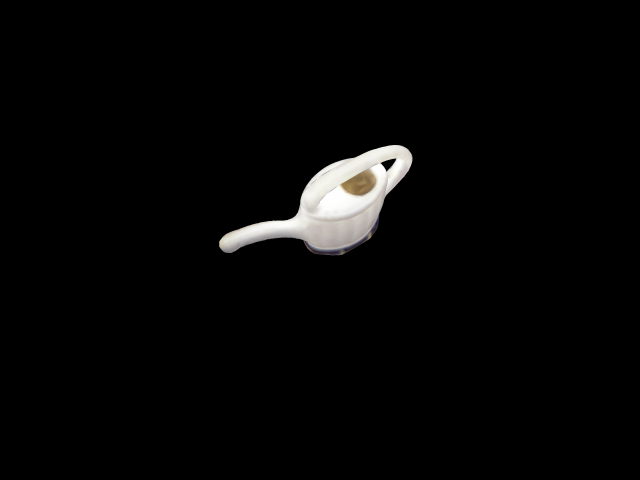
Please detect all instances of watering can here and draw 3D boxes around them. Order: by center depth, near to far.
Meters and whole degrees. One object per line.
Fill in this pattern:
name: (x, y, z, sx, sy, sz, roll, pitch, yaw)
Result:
watering can: (0.003, -0.043, 0.850, 0.350, 0.105, 0.220, -29, -22, -14)
